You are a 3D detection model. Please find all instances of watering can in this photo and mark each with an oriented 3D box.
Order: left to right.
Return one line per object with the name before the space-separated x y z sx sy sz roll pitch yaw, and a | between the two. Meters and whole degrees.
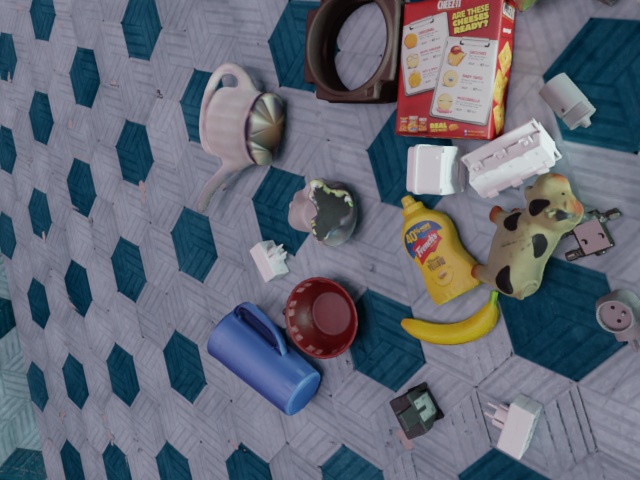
watering can | -0.187 -0.210 1.132 0.225 0.104 0.344 16 105 35

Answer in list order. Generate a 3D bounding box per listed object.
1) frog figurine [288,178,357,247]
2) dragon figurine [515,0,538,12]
frog figurine | 0.003 -0.051 1.022 0.137 0.123 0.158 67 164 0
dragon figurine | 0.333 -0.525 0.701 0.244 0.122 0.406 25 102 19
